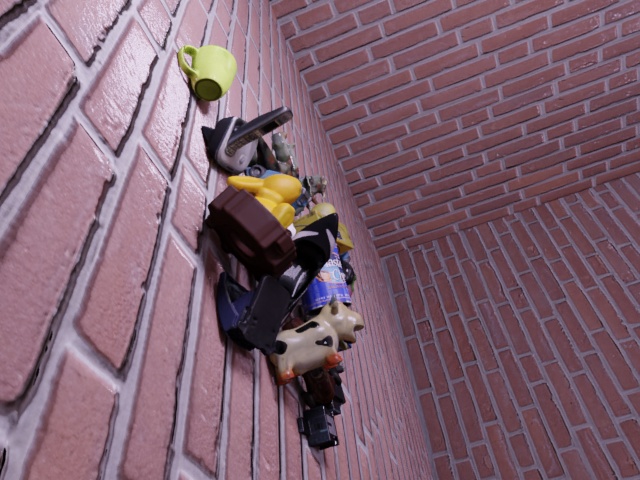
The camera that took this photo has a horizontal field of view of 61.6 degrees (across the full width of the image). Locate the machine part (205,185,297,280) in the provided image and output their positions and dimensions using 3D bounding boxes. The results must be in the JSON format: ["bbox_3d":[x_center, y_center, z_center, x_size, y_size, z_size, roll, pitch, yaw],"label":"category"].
[{"bbox_3d":[-0.117,-0.006,0.895,0.179,0.056,0.179,37,-25,21],"label":"machine part"}]

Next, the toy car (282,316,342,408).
[{"bbox_3d":[-0.019,0.249,1.092,0.053,0.089,0.202,15,-49,58],"label":"toy car"}]

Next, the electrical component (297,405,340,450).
[{"bbox_3d":[-0.004,0.374,1.080,0.119,0.048,0.075,59,15,-54],"label":"electrical component"}]

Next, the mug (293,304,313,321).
[{"bbox_3d":[-0.031,0.195,1.171,0.107,0.081,0.109,-8,83,-70],"label":"mug"}]

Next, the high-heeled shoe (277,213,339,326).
[{"bbox_3d":[-0.042,0.058,1.003,0.086,0.248,0.145,31,11,-1],"label":"high-heeled shoe"}]

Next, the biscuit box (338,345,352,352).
[{"bbox_3d":[0.026,0.237,1.441,0.202,0.059,0.063,58,17,-52],"label":"biscuit box"}]

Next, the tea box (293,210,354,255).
[{"bbox_3d":[-0.003,-0.004,1.239,0.169,0.098,0.068,19,48,-61],"label":"tea box"}]

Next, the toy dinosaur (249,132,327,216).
[{"bbox_3d":[-0.104,-0.160,1.357,0.404,0.131,0.192,9,61,-71],"label":"toy dinosaur"}]

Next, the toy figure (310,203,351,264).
[{"bbox_3d":[0.026,-0.013,1.442,0.180,0.082,0.089,62,16,-21],"label":"toy figure"}]

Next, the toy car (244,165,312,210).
[{"bbox_3d":[-0.106,-0.094,1.195,0.103,0.162,0.109,-66,160,-13],"label":"toy car"}]

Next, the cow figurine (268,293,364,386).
[{"bbox_3d":[-0.007,0.184,1.021,0.085,0.195,0.127,114,-44,-68],"label":"cow figurine"}]

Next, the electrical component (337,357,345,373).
[{"bbox_3d":[0.027,0.298,1.378,0.078,0.045,0.102,-32,103,-81],"label":"electrical component"}]

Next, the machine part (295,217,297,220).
[{"bbox_3d":[-0.068,0.008,1.321,0.079,0.079,0.243,-99,165,-45],"label":"machine part"}]

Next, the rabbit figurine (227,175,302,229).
[{"bbox_3d":[-0.105,-0.065,1.048,0.173,0.163,0.121,-57,155,-38],"label":"rabbit figurine"}]

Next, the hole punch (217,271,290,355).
[{"bbox_3d":[-0.120,0.118,0.884,0.142,0.092,0.116,59,44,-59],"label":"hole punch"}]

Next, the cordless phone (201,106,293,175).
[{"bbox_3d":[-0.132,-0.214,1.094,0.146,0.184,0.089,28,39,-75],"label":"cordless phone"}]

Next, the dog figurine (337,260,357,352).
[{"bbox_3d":[0.029,0.171,1.301,0.219,0.191,0.108,67,-30,21],"label":"dog figurine"}]

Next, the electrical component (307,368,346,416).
[{"bbox_3d":[0.011,0.327,1.212,0.114,0.058,0.134,49,24,-59],"label":"electrical component"}]
